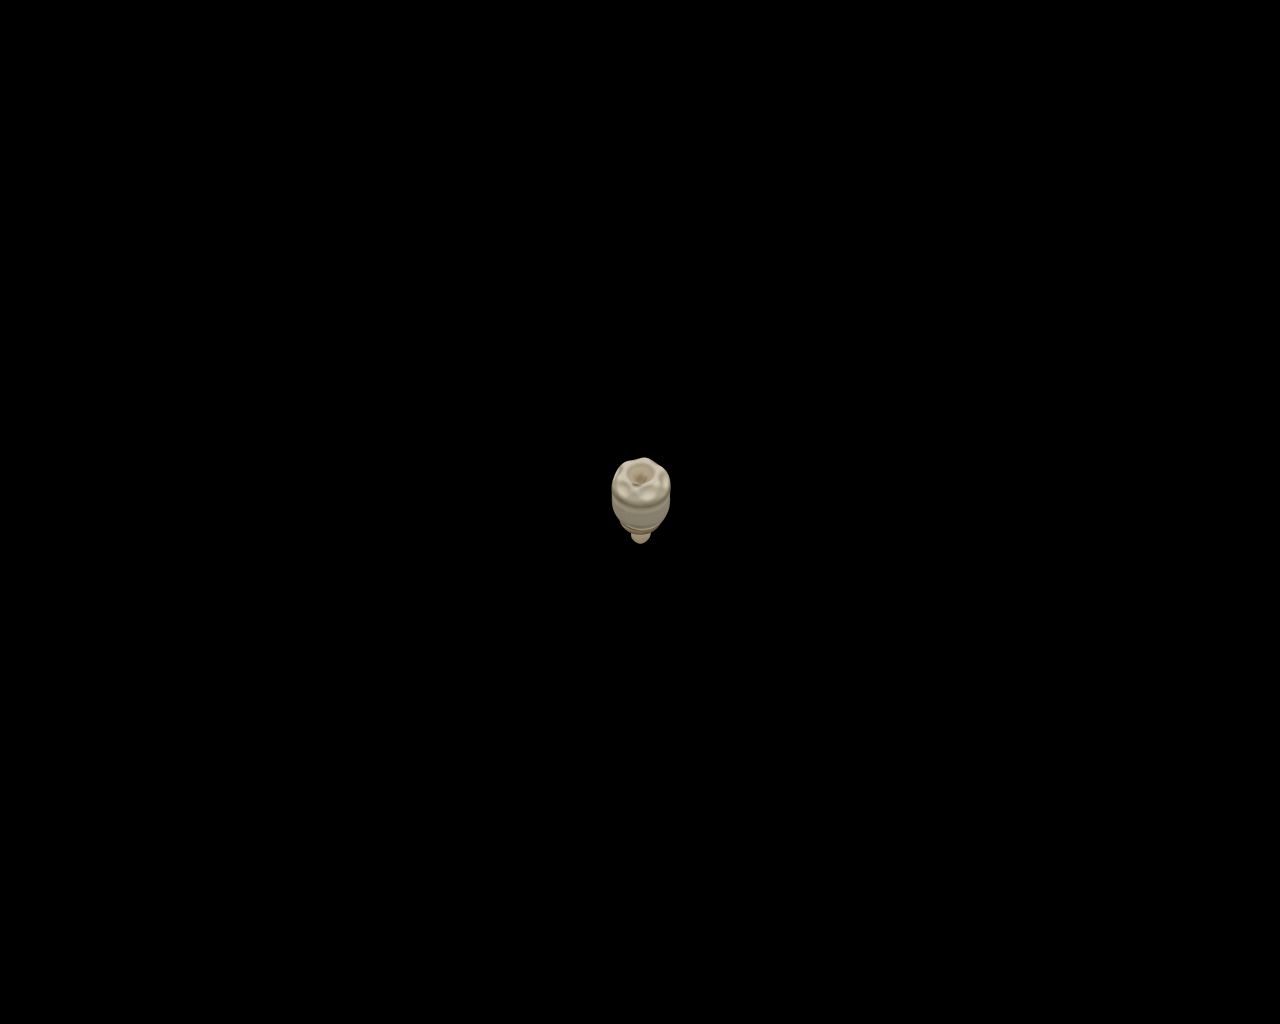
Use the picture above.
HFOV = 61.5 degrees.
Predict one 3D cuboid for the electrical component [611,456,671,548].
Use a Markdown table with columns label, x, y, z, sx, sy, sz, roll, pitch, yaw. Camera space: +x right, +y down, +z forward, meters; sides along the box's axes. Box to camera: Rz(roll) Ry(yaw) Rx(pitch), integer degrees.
| label | x | y | z | sx | sy | sz | roll | pitch | yaw |
| --- | --- | --- | --- | --- | --- | --- | --- | --- | --- |
| electrical component | 0.001 | -0.003 | 0.650 | 0.035 | 0.035 | 0.061 | 0 | -43 | 0 |
